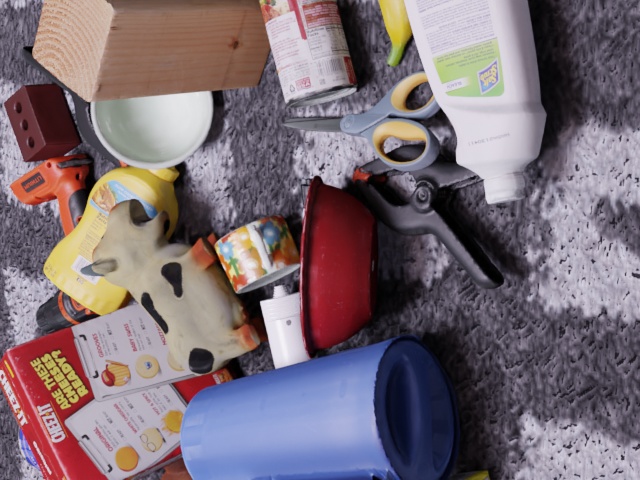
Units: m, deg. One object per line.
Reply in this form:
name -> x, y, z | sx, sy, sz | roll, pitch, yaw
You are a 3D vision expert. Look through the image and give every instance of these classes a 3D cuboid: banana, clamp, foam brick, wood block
banana -> 0.040, -0.250, 0.913 | 0.070, 0.037, 0.198 | -28, 81, 42
clamp -> -0.243, -0.177, 1.173 | 0.165, 0.036, 0.210 | -42, 73, 38
foam brick -> -0.323, -0.136, 1.242 | 0.053, 0.051, 0.078 | -27, 81, 41
clamp -> 0.104, -0.045, 0.902 | 0.172, 0.039, 0.120 | 30, 101, 35
wood block -> -0.143, -0.191, 0.971 | 0.090, 0.205, 0.091 | 38, 122, 28

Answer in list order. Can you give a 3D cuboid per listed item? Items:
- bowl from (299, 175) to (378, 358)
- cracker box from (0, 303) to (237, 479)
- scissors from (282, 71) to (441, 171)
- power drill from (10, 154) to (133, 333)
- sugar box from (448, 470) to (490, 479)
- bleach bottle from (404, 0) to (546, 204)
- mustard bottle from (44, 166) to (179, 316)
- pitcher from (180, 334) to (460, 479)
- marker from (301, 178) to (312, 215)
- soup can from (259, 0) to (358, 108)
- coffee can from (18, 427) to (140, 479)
bowl -> 0.020, 0.024, 0.937 | 0.055, 0.162, 0.162 | 1, 102, 7
cracker box -> -0.195, 0.157, 1.086 | 0.164, 0.213, 0.072 | 60, 143, 12
scissors -> 0.042, -0.118, 0.949 | 0.202, 0.016, 0.096 | 32, 96, 48
power drill -> -0.296, 0.007, 1.248 | 0.185, 0.057, 0.187 | -25, 86, 37
sugar box -> 0.134, 0.295, 0.912 | 0.048, 0.093, 0.176 | -20, 86, 42
bleach bottle -> 0.116, -0.152, 0.834 | 0.103, 0.067, 0.251 | -12, 86, 41
mustard bottle -> -0.207, -0.019, 1.136 | 0.096, 0.058, 0.192 | 35, 98, 9
pitcher -> -0.010, 0.177, 0.955 | 0.243, 0.149, 0.145 | -16, 86, 35
marker -> -0.007, 0.001, 1.019 | 0.020, 0.020, 0.121 | 6, 103, 40
soup can -> -0.010, -0.175, 0.952 | 0.069, 0.068, 0.102 | -14, 90, 42
coffee can -> -0.268, 0.226, 1.239 | 0.141, 0.102, 0.103 | -4, 97, 42
